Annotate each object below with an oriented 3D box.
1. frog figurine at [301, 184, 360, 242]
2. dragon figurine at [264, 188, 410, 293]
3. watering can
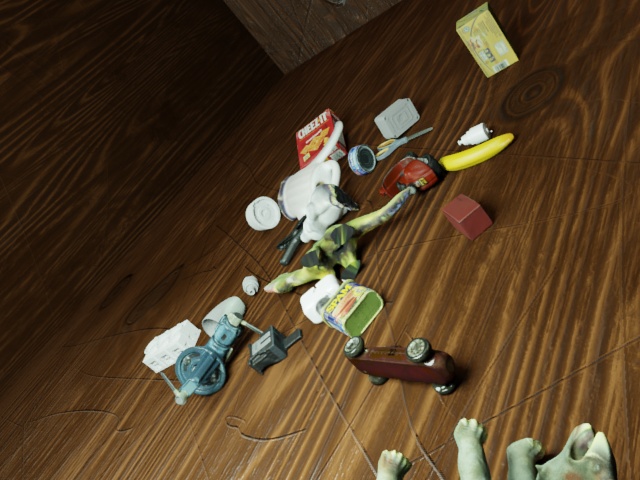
[{"bbox_3d":[0.004,-0.069,1.369,0.157,0.123,0.138,-41,-11,25],"label":"frog figurine"},{"bbox_3d":[0.034,0.006,1.218,0.410,0.121,0.245,-40,16,2],"label":"dragon figurine"},{"bbox_3d":[-0.018,-0.191,1.573,0.222,0.103,0.355,-17,53,42],"label":"watering can"}]
